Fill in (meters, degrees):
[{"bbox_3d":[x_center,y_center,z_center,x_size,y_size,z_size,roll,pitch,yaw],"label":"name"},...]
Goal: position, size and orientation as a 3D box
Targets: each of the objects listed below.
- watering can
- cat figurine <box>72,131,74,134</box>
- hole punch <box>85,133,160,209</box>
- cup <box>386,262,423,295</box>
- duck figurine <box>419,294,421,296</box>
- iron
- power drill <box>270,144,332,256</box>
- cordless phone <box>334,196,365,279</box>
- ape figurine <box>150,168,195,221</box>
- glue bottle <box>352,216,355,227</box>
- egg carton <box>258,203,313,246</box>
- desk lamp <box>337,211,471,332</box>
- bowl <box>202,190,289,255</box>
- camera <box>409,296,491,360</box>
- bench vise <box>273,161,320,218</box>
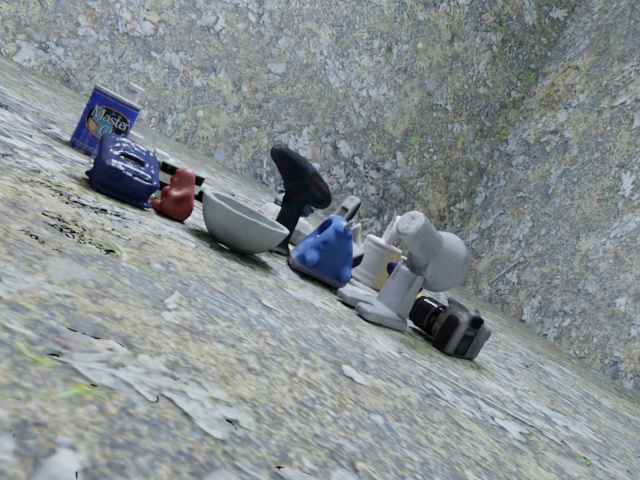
[{"bbox_3d":[0.152,0.021,1.470,0.173,0.194,0.100,26,6,-22],"label":"watering can"},{"bbox_3d":[-0.528,-0.288,1.400,0.067,0.118,0.128,28,5,4],"label":"cat figurine"},{"bbox_3d":[-0.319,-0.116,0.953,0.109,0.091,0.100,24,7,-37],"label":"hole punch"},{"bbox_3d":[0.179,0.107,1.319,0.092,0.095,0.117,23,7,-40],"label":"cup"},{"bbox_3d":[0.217,0.121,1.426,0.105,0.086,0.077,25,6,-25],"label":"duck figurine"},{"bbox_3d":[0.011,0.004,1.202,0.119,0.141,0.258,26,5,-14],"label":"iron"},{"bbox_3d":[-0.069,-0.078,1.223,0.075,0.208,0.230,31,6,32],"label":"power drill"},{"bbox_3d":[0.058,-0.013,1.372,0.094,0.185,0.147,23,7,-41],"label":"cordless phone"},{"bbox_3d":[-0.250,-0.085,1.007,0.076,0.092,0.078,27,5,-3],"label":"ape figurine"},{"bbox_3d":[0.069,-0.036,1.710,0.078,0.173,0.037,28,5,6],"label":"glue bottle"},{"bbox_3d":[-0.092,-0.040,1.497,0.151,0.069,0.107,26,6,-23],"label":"egg carton"},{"bbox_3d":[0.171,0.060,1.082,0.204,0.213,0.117,23,7,-45],"label":"desk lamp"},{"bbox_3d":[-0.143,-0.020,1.018,0.167,0.075,0.167,28,5,-2],"label":"bowl"},{"bbox_3d":[0.260,0.163,1.159,0.136,0.101,0.144,32,7,41],"label":"camera"},{"bbox_3d":[-0.060,-0.125,1.658,0.121,0.220,0.207,27,5,-5],"label":"bench vise"}]
